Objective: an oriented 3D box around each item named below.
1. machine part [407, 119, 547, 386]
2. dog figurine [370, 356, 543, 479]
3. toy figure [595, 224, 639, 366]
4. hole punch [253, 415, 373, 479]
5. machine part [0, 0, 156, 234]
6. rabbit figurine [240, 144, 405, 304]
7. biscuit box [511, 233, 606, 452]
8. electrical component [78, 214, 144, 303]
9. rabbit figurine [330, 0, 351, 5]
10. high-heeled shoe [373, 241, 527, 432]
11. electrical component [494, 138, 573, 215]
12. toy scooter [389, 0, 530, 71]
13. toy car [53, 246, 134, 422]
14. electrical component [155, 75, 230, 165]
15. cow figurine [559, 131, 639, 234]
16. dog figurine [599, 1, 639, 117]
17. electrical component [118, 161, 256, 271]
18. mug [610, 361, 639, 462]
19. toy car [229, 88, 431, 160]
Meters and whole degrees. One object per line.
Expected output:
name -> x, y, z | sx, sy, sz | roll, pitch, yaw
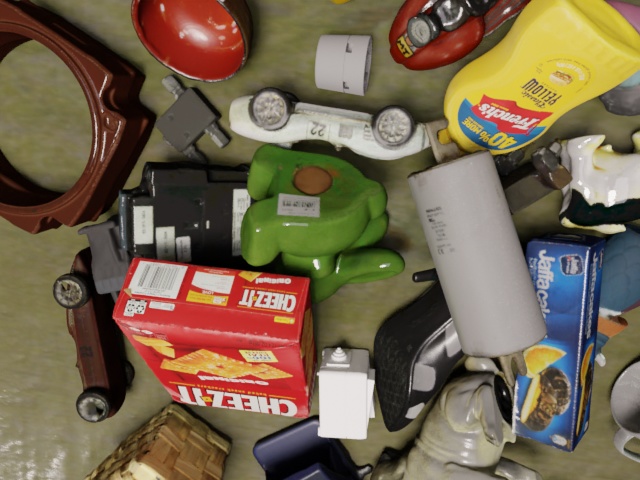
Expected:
machine part -> 0.137, 0.011, 0.473 | 0.079, 0.079, 0.243 | -18, 94, 12
dog figurine -> 0.128, 0.226, 0.601 | 0.191, 0.121, 0.172 | -19, 61, 33
toy figure -> 0.292, 0.061, 0.546 | 0.058, 0.064, 0.154 | 5, 116, -35
hole punch -> -0.018, 0.291, 0.635 | 0.142, 0.092, 0.115 | -30, 103, 10
machine part -> -0.295, -0.124, 0.557 | 0.201, 0.087, 0.201 | 34, 108, -3
rabbit figurine -> -0.001, -0.002, 0.544 | 0.159, 0.121, 0.170 | -4, 141, -9
biscuit box -> 0.233, 0.095, 0.524 | 0.059, 0.063, 0.202 | 8, 102, 40
electrical component -> -0.214, 0.031, 0.594 | 0.048, 0.075, 0.119 | -12, 99, 11
rabbit figurine -> 0.047, -0.315, 0.449 | 0.162, 0.122, 0.173 | -17, 83, 18
high-heeled shoe -> 0.145, 0.106, 0.585 | 0.145, 0.086, 0.248 | -6, 124, -21
electrical component -> 0.190, -0.061, 0.508 | 0.078, 0.102, 0.045 | -28, 97, 2
toy scooter -> 0.139, -0.210, 0.452 | 0.184, 0.135, 0.075 | -31, 100, 15
toy car -> -0.259, 0.108, 0.612 | 0.053, 0.089, 0.202 | -4, 106, 4
electrical component -> -0.142, -0.125, 0.569 | 0.063, 0.021, 0.094 | -39, 97, 16
cow figurine -> 0.311, -0.055, 0.500 | 0.167, 0.068, 0.098 | -1, 97, 8
dog figurine -> 0.336, -0.188, 0.449 | 0.219, 0.108, 0.191 | 16, 107, 6
electrical component -> -0.136, -0.022, 0.552 | 0.134, 0.058, 0.114 | -1, 104, -23
mug -> 0.370, 0.193, 0.560 | 0.107, 0.081, 0.109 | 26, 102, -11
toy car -> 0.013, -0.111, 0.526 | 0.202, 0.073, 0.056 | 10, 103, 5
